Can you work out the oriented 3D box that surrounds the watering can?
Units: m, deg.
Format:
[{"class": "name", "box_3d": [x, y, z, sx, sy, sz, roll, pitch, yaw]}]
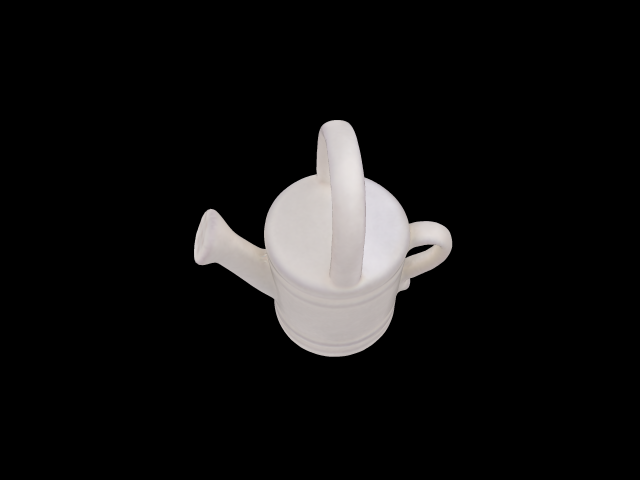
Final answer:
[{"class": "watering can", "box_3d": [0.004, 0.003, 0.399, 0.173, 0.194, 0.100, -22, 60, -13]}]
